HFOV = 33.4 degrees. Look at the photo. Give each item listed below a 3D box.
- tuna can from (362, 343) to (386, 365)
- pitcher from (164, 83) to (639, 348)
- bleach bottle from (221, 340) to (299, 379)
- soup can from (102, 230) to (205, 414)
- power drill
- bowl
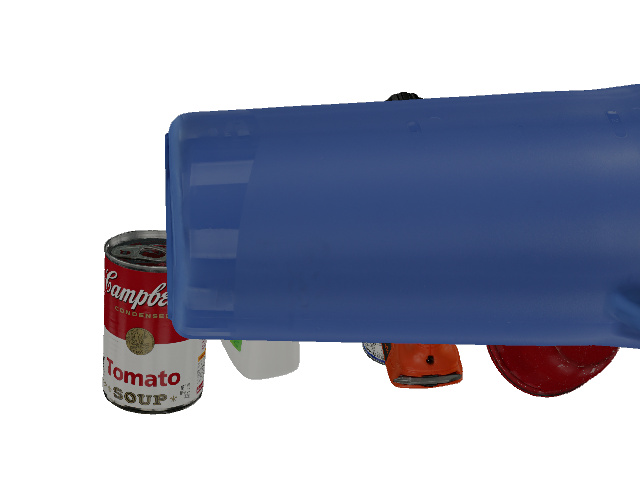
[{"bbox_3d":[0.088,0.098,1.143,0.086,0.034,0.086,-1,30,1],"label":"tuna can"},{"bbox_3d":[0.046,-0.016,0.531,0.242,0.145,0.149,-1,-6,-8],"label":"pitcher"},{"bbox_3d":[-0.056,0.002,0.988,0.068,0.251,0.103,-9,32,-19],"label":"bleach bottle"},{"bbox_3d":[-0.107,0.052,0.689,0.068,0.102,0.068,5,20,-2],"label":"soup can"},{"bbox_3d":[0.072,0.000,0.794,0.057,0.188,0.184,-4,31,-2],"label":"power drill"},{"bbox_3d":[0.231,0.069,0.991,0.161,0.162,0.055,0,1,-27],"label":"bowl"}]
